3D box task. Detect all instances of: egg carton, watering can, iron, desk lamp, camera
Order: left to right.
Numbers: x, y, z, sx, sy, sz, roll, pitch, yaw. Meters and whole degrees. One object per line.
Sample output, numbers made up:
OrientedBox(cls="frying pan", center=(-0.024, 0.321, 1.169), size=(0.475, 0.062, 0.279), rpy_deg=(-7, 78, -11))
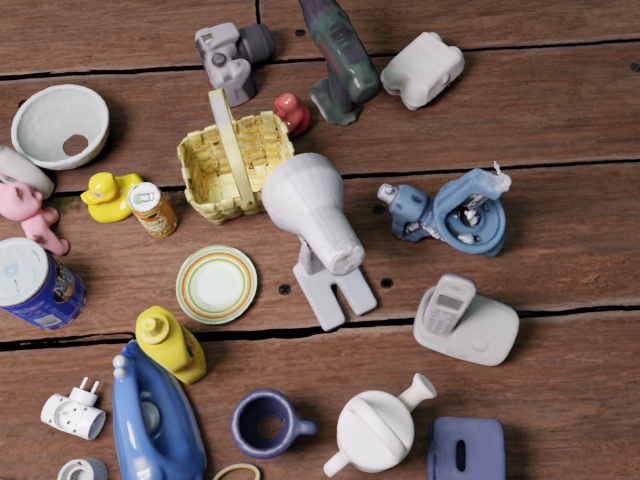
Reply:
OrientedBox(cls="iron", center=(-0.248, 0.243, 0.792), size=(0.119, 0.141, 0.258), rpy_deg=(-21, 68, -8))
OrientedBox(cls="camera", center=(-0.149, -0.344, 1.058), size=(0.137, 0.101, 0.143), rpy_deg=(-24, 69, -9))
OrientedBox(cls="desk lamp", center=(0.008, 0.003, 0.848), size=(0.118, 0.213, 0.203), rpy_deg=(-26, 69, -9))
OrientedBox(cls="watering can", center=(0.077, 0.245, 0.756), size=(0.100, 0.194, 0.173), rpy_deg=(27, 70, 12))
OrientedBox(cls="egg carton", center=(0.190, -0.312, 1.055), size=(0.107, 0.069, 0.150), rpy_deg=(41, 74, 16))

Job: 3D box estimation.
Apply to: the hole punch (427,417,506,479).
OrientedBox(cls="hole punch", center=(0.199, 0.301, 0.787), size=(0.101, 0.091, 0.108), rpy_deg=(4, 67, 3))

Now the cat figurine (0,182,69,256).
OrientedBox(cls="cat figurine", center=(-0.474, -0.039, 0.927), size=(0.067, 0.118, 0.127), rpy_deg=(-26, 69, -9))

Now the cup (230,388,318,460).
OrientedBox(cls="cup", center=(-0.060, 0.262, 0.805), size=(0.117, 0.095, 0.092), rpy_deg=(4, 67, 3))

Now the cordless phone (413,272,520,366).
OrientedBox(cls="cordless phone", center=(0.216, 0.107, 0.816), size=(0.147, 0.185, 0.094), rpy_deg=(14, 68, 7))

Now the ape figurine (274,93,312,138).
OrientedBox(cls="ape figurine", center=(-0.054, -0.227, 1.012), size=(0.076, 0.092, 0.078), rpy_deg=(4, 67, 3))

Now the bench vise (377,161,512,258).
OrientedBox(cls="bench vise", center=(0.192, -0.044, 0.862), size=(0.207, 0.220, 0.121), rpy_deg=(1, 67, 2))

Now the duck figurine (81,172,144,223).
OrientedBox(cls="duck figurine", center=(-0.350, -0.084, 0.960), size=(0.105, 0.086, 0.077), rpy_deg=(-35, 71, -13))

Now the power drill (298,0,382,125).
OrientedBox(cls="power drill", center=(0.024, -0.304, 0.980), size=(0.076, 0.208, 0.229), rpy_deg=(-29, 69, -10))

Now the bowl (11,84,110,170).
OrientedBox(cls="bowl", center=(-0.444, -0.187, 1.012), size=(0.167, 0.075, 0.167), rpy_deg=(0, 67, 1))

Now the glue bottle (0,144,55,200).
OrientedBox(cls="glue bottle", center=(-0.506, -0.124, 0.933), size=(0.078, 0.173, 0.037), rpy_deg=(13, 68, 7))
